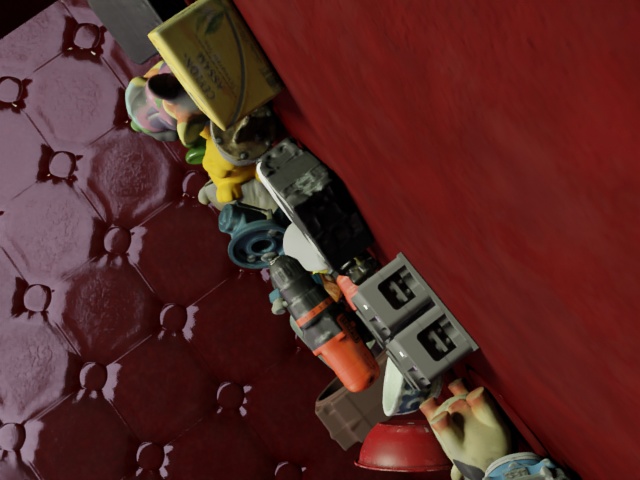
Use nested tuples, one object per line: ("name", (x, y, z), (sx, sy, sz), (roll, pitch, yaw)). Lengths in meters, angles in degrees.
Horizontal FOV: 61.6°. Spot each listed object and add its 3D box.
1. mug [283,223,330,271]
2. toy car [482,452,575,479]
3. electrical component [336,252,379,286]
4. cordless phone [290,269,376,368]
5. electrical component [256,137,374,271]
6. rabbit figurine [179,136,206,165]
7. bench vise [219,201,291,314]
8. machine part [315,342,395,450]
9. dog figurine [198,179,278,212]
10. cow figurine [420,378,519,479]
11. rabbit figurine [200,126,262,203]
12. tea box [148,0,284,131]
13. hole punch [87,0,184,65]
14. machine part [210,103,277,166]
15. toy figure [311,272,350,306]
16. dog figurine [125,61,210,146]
("mug", (-0.002, -0.002, 0.799), (0.107, 0.081, 0.109), (-162, 64, -66))
("toy car", (0.193, 0.253, 0.492), (0.103, 0.109, 0.161), (-85, -29, -69))
("electrical component", (0.038, 0.017, 0.681), (0.078, 0.045, 0.102), (14, -149, -47))
("cordless phone", (0.045, 0.119, 0.905), (0.147, 0.184, 0.089), (43, -142, 16))
("electrical component", (-0.002, -0.033, 0.586), (0.115, 0.058, 0.134), (53, 177, 47))
("rabbit figurine", (-0.214, -0.201, 1.040), (0.170, 0.121, 0.159), (30, 147, -28))
("bench vise", (-0.069, 0.028, 0.942), (0.223, 0.129, 0.241), (26, -143, -40))
("machine part", (0.088, 0.248, 0.917), (0.087, 0.201, 0.201), (50, 176, 4))
("dog figurine", (-0.128, -0.061, 1.081), (0.190, 0.172, 0.121), (62, -175, -18))
("cow figurine", (0.180, 0.235, 0.636), (0.127, 0.085, 0.195), (59, 177, 11))
("rabbit figurine", (-0.145, -0.154, 0.897), (0.173, 0.122, 0.162), (-144, 33, -87))
("tea box", (-0.105, -0.170, 0.508), (0.098, 0.068, 0.170), (56, 175, -25))
("hole punch", (-0.220, -0.306, 0.699), (0.116, 0.092, 0.142), (-3, 127, 48))
("machine part", (-0.098, -0.135, 0.683), (0.079, 0.079, 0.243), (54, 177, -9))
("toy figure", (0.030, 0.084, 0.817), (0.154, 0.058, 0.064), (21, 154, -23))
("dog figurine", (-0.198, -0.184, 0.723), (0.219, 0.192, 0.108), (-90, -26, -64))
